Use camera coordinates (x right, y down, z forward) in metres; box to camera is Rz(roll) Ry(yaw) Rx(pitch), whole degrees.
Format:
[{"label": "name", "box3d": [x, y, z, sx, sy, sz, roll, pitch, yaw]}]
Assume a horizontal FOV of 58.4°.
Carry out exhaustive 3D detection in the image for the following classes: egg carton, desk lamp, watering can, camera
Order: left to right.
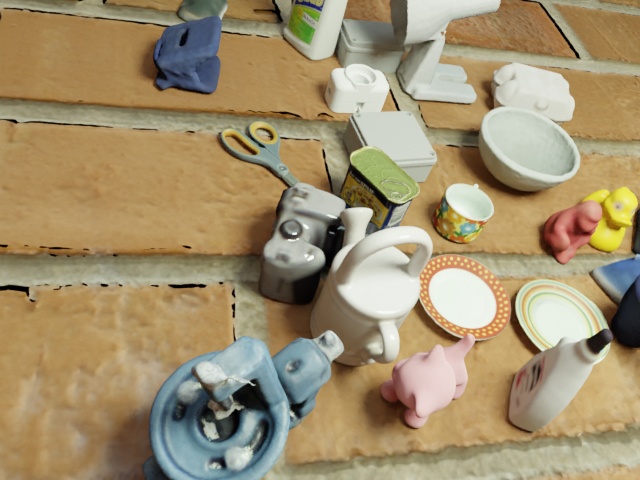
[{"label": "camera", "box3d": [0.006, 0.003, 0.701, 0.137, 0.101, 0.143, 17, 50, -3]}, {"label": "watering can", "box3d": [0.053, 0.043, 0.621, 0.101, 0.194, 0.172, -22, 61, -30]}, {"label": "desk lamp", "box3d": [0.198, -0.352, 0.968, 0.203, 0.213, 0.118, 0, 52, -16]}, {"label": "egg carton", "box3d": [0.387, -0.264, 1.048, 0.150, 0.069, 0.107, 11, 50, -8]}]

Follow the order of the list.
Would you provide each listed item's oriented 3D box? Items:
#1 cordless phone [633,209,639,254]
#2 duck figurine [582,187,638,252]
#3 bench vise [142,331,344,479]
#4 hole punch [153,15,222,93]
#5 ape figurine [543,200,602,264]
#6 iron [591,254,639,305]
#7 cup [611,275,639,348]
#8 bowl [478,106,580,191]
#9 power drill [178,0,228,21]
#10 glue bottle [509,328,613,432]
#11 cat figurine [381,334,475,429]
[{"label": "cordless phone", "box3d": [0.565, -0.050, 0.854, 0.094, 0.185, 0.148, 24, 50, 3]}, {"label": "duck figurine", "box3d": [0.449, -0.046, 0.881, 0.077, 0.086, 0.104, 14, 50, -5]}, {"label": "bench vise", "box3d": [-0.065, 0.123, 0.505, 0.121, 0.220, 0.208, 32, 50, 10]}, {"label": "hole punch", "box3d": [-0.202, -0.291, 0.881, 0.101, 0.091, 0.108, 6, 51, -11]}, {"label": "ape figurine", "box3d": [0.374, -0.021, 0.835, 0.078, 0.092, 0.076, 0, 52, -16]}, {"label": "iron", "box3d": [0.523, 0.071, 0.773, 0.258, 0.141, 0.119, 29, 50, 8]}, {"label": "cup", "box3d": [0.430, 0.111, 0.744, 0.092, 0.095, 0.118, 13, 50, -6]}, {"label": "bowl", "box3d": [0.323, -0.134, 0.922, 0.167, 0.075, 0.167, 8, 51, -10]}, {"label": "power drill", "box3d": [-0.188, -0.474, 0.954, 0.075, 0.208, 0.229, 14, 50, -5]}, {"label": "glue bottle", "box3d": [0.261, 0.141, 0.618, 0.037, 0.173, 0.078, 21, 49, 1]}, {"label": "cat figurine", "box3d": [0.121, 0.144, 0.611, 0.128, 0.118, 0.067, -29, 65, -33]}]
